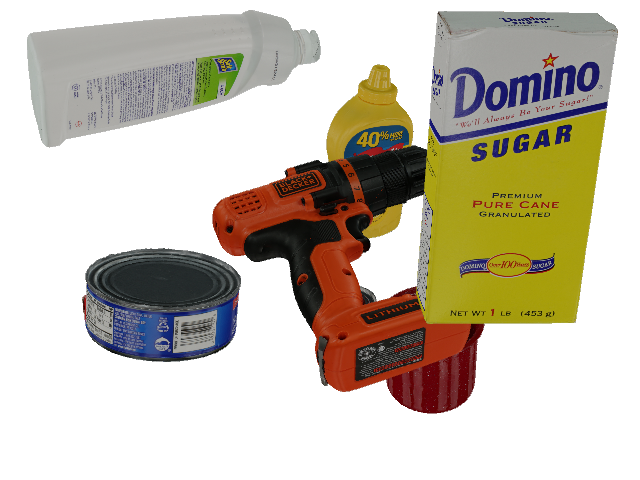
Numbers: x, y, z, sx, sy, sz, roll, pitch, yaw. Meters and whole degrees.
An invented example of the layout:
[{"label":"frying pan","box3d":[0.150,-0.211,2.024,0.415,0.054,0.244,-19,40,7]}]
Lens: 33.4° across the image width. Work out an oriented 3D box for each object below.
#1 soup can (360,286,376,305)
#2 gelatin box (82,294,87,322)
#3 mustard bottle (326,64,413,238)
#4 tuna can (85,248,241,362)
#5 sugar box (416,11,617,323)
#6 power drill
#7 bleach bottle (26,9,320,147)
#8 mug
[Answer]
[{"label":"soup can","box3d":[0.033,0.115,1.308,0.068,0.102,0.068,0,29,0]},{"label":"gelatin box","box3d":[-0.164,0.059,0.994,0.089,0.030,0.073,12,23,22]},{"label":"mustard bottle","box3d":[0.052,-0.096,1.145,0.096,0.192,0.058,-8,33,-25]},{"label":"tuna can","box3d":[-0.088,0.035,0.597,0.086,0.034,0.086,5,20,-2]},{"label":"sugar box","box3d":[0.107,-0.038,0.605,0.093,0.176,0.048,-1,27,-4]},{"label":"power drill","box3d":[0.033,0.011,0.772,0.184,0.057,0.188,-19,45,-13]},{"label":"bleach bottle","box3d":[-0.123,-0.148,0.932,0.250,0.068,0.103,-11,-30,-18]},{"label":"mug","box3d":[0.100,0.093,0.968,0.093,0.081,0.117,1,38,6]}]
